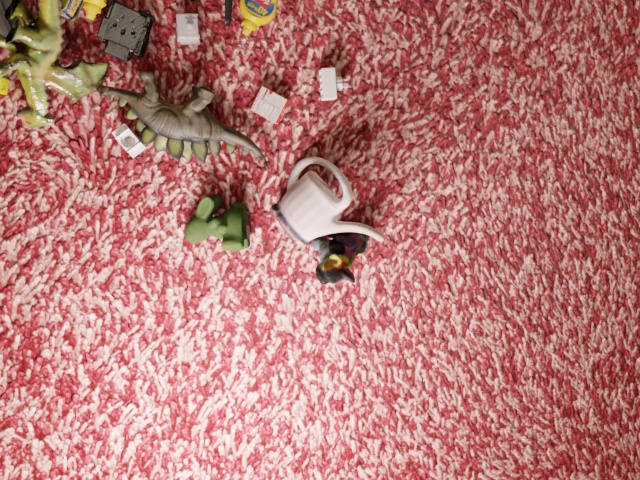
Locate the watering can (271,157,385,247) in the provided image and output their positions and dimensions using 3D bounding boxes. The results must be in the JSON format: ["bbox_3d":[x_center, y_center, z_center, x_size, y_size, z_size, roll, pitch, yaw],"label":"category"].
[{"bbox_3d":[0.004,-0.069,1.363,0.222,0.103,0.353,-43,60,13],"label":"watering can"}]

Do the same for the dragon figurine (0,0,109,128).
[{"bbox_3d":[-0.631,-0.450,1.241,0.240,0.124,0.409,29,98,-48],"label":"dragon figurine"}]
